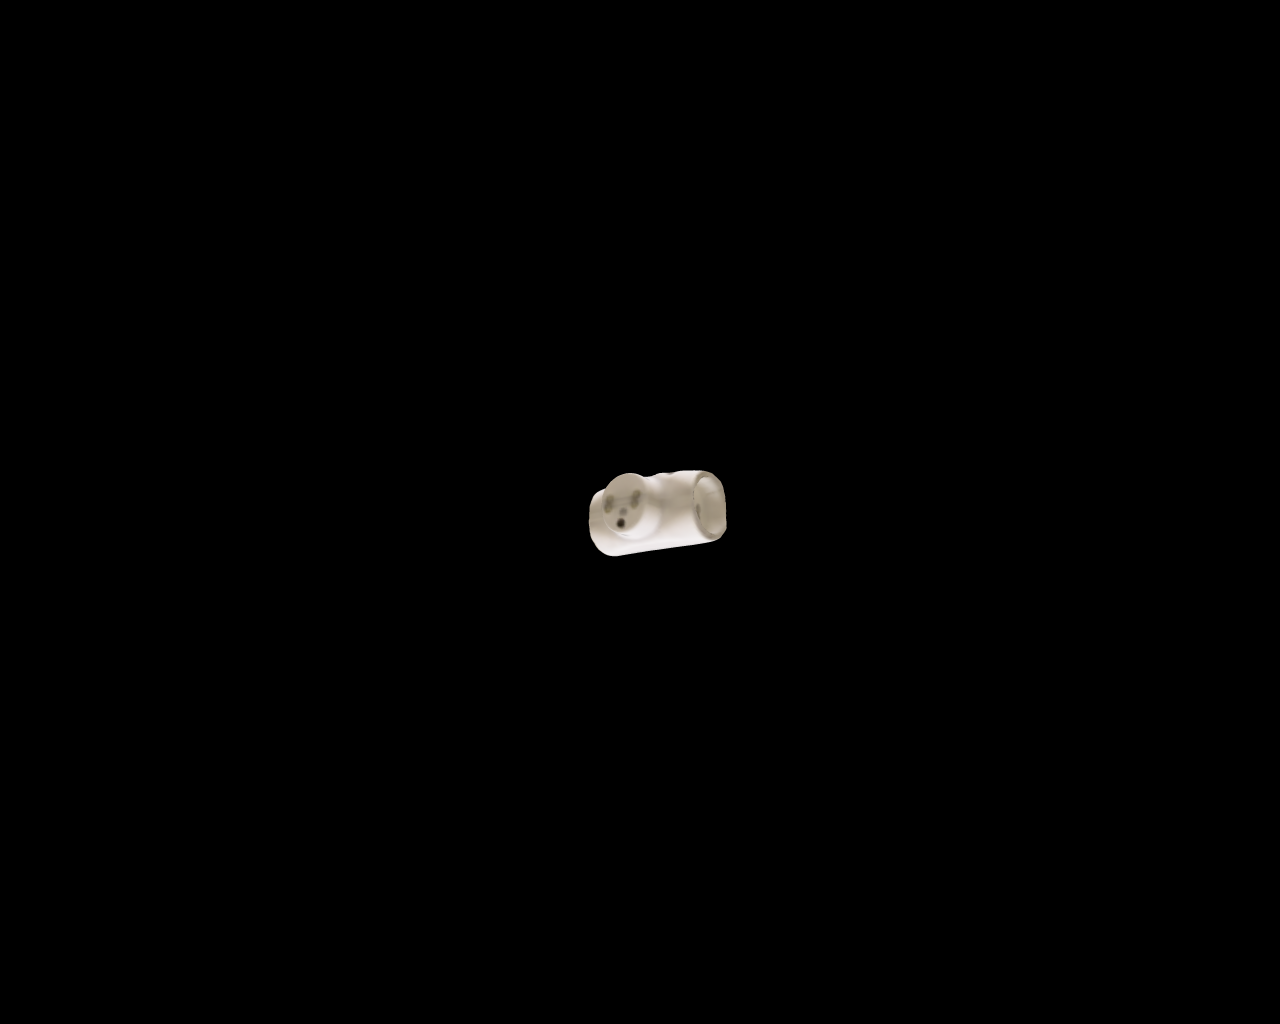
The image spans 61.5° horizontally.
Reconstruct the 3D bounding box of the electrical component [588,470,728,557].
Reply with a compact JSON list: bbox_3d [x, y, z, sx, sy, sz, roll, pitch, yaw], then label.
[{"bbox_3d":[0.001,-0.003,0.650,0.077,0.044,0.079,-10,-18,33],"label":"electrical component"}]
